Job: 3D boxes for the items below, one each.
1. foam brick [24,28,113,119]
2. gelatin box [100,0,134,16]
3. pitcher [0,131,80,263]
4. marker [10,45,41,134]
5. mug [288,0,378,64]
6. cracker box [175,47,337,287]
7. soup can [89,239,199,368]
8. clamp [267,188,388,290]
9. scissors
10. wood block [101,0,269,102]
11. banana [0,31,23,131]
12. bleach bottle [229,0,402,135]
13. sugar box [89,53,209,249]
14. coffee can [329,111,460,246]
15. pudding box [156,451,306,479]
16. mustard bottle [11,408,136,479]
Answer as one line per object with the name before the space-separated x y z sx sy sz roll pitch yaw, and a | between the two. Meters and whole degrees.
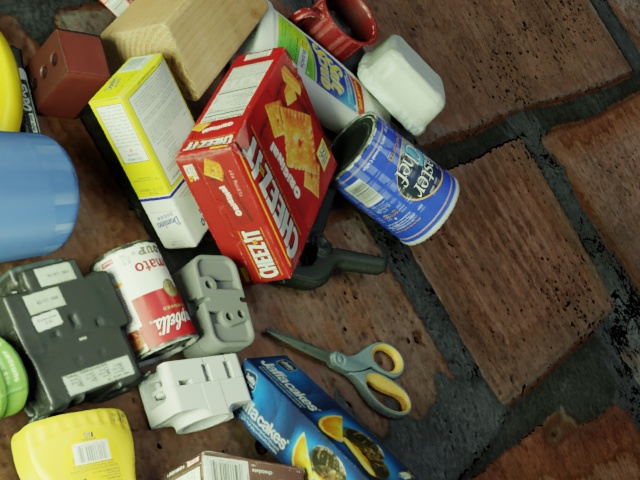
foam brick | -0.248 -0.162 1.044 0.051 0.078 0.053 0 63 -43
gelatin box | -0.223 -0.291 1.193 0.089 0.030 0.073 44 41 -14
pitcher | -0.322 -0.041 0.854 0.242 0.145 0.149 -7 110 -51
marker | -0.287 -0.135 1.032 0.020 0.020 0.121 1 63 -44
mug | 0.005 -0.268 1.362 0.117 0.082 0.093 2 63 -44
cracker box | -0.058 -0.081 1.124 0.213 0.072 0.164 -70 143 -51
soup can | -0.163 0.059 0.986 0.068 0.069 0.102 -14 74 -48
clamp | -0.008 0.001 1.201 0.171 0.039 0.120 -13 61 -46
scissors | 0.028 0.122 1.171 0.201 0.016 0.096 39 41 -19
wood block | -0.144 -0.238 1.166 0.090 0.091 0.205 67 32 -31
banana | -0.316 -0.150 1.004 0.069 0.037 0.198 -18 73 -20
bleach bottle | 0.004 -0.192 1.326 0.250 0.068 0.102 29 46 -31
sugar box | -0.155 -0.087 1.057 0.093 0.048 0.176 -61 139 -47
coffee can | 0.084 -0.073 1.291 0.140 0.103 0.102 36 44 -22
pudding box | -0.081 0.223 0.938 0.113 0.090 0.039 20 50 -34
mustard bottle | -0.179 0.236 0.856 0.096 0.058 0.192 -2 65 -43
